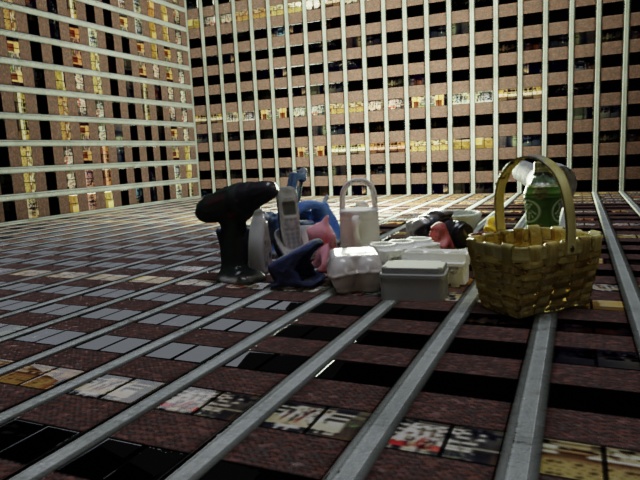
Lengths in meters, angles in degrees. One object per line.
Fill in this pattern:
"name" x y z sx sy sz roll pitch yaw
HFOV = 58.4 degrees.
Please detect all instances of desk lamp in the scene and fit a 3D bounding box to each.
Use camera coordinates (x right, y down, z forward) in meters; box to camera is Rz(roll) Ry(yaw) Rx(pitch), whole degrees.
"desk lamp" 0.570 -0.102 1.511 0.118 0.213 0.203 -5 9 -14

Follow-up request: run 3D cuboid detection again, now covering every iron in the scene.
"iron" -0.045 -0.042 1.543 0.118 0.141 0.259 4 11 37

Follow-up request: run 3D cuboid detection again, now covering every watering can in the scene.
"watering can" 0.096 -0.059 1.432 0.101 0.194 0.172 -4 9 -12

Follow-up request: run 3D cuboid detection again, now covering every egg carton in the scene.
"egg carton" 0.065 0.055 1.096 0.107 0.069 0.150 -3 8 -2

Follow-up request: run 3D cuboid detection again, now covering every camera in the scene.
"camera" 0.311 -0.026 1.465 0.143 0.101 0.136 -8 10 -31

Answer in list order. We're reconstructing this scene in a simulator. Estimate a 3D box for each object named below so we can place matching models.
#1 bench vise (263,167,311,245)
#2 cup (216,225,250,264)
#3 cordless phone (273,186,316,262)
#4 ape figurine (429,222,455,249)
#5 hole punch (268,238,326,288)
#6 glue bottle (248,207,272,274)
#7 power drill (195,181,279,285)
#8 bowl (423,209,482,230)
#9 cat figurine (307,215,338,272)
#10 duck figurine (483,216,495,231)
"bench vise" -0.079 -0.096 1.652 0.121 0.220 0.208 2 10 31
"cup" -0.195 0.012 1.382 0.091 0.095 0.118 1 9 22
"cordless phone" -0.039 -0.037 1.357 0.148 0.185 0.093 -8 10 -30
"ape figurine" 0.269 0.004 1.298 0.076 0.092 0.078 -3 8 -4
"hole punch" -0.047 0.044 1.129 0.101 0.091 0.109 0 9 18
"glue bottle" -0.133 -0.012 1.258 0.037 0.173 0.078 -1 9 13
"power drill" -0.166 -0.018 1.185 0.228 0.208 0.076 4 11 38
"bowl" 0.380 -0.043 1.646 0.167 0.075 0.167 -3 8 1
"cat figurine" 0.012 0.005 1.289 0.067 0.118 0.127 -5 9 -17
"duck figurine" 0.431 -0.016 1.407 0.077 0.086 0.105 5 11 42
